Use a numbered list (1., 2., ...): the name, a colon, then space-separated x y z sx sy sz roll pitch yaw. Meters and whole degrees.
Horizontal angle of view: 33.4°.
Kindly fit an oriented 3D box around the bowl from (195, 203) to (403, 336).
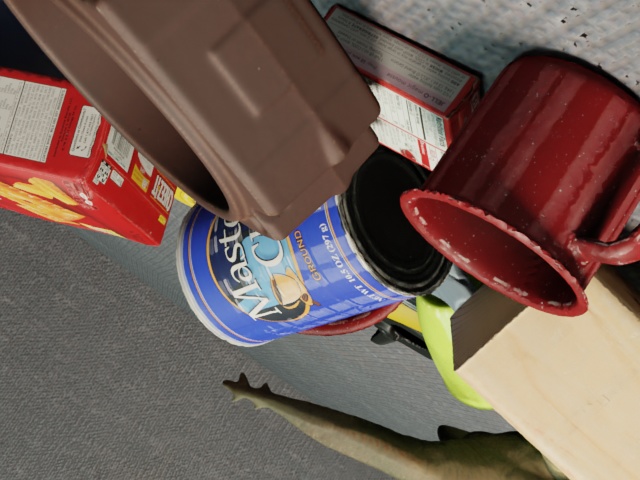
1. bowl: -0.006 -0.011 0.755 0.162 0.055 0.162 8 125 11

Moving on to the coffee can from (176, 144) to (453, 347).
1. coffee can: -0.004 0.001 0.646 0.141 0.102 0.102 -20 130 41

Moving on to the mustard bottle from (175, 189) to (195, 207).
1. mustard bottle: -0.050 -0.030 0.908 0.192 0.058 0.096 27 165 31

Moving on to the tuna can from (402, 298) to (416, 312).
1. tuna can: 0.077 0.030 0.855 0.086 0.033 0.086 33 168 7

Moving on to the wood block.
1. wood block: 0.177 0.096 0.588 0.206 0.090 0.090 43 -164 -6

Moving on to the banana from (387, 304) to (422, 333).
1. banana: 0.078 0.064 0.924 0.198 0.037 0.070 27 140 2

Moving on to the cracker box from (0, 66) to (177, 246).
1. cracker box: -0.222 -0.063 0.735 0.214 0.072 0.164 12 168 10

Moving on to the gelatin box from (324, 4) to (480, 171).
1. gelatin box: 0.041 -0.074 0.550 0.089 0.030 0.073 31 166 21

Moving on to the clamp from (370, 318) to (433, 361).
1. clamp: 0.065 0.070 1.044 0.164 0.036 0.210 43 167 -27

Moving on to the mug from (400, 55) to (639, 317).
1. mug: 0.102 -0.023 0.456 0.093 0.081 0.117 42 167 -33

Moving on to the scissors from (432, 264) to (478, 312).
1. scissors: 0.077 0.042 0.677 0.096 0.016 0.202 -28 89 42

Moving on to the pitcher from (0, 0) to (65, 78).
1. pitcher: -0.259 -0.170 0.793 0.145 0.149 0.242 9 164 15
